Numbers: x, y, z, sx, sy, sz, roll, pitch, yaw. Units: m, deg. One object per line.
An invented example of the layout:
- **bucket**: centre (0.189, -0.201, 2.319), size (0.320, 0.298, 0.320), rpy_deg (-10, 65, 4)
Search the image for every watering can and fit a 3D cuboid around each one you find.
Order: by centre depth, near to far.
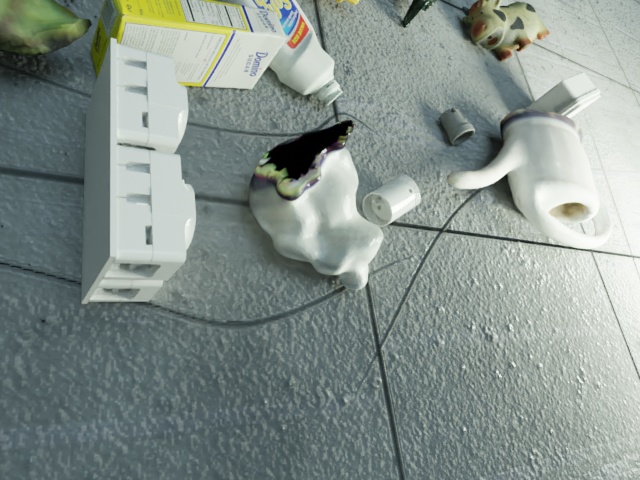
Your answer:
- **watering can**: centre (0.323, -0.110, 0.785), size (0.346, 0.102, 0.229), rpy_deg (19, 55, -26)

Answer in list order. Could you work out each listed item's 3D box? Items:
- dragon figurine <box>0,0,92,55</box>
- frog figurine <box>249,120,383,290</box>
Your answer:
- **dragon figurine**: centre (-0.289, -0.268, 0.455), size (0.414, 0.121, 0.243), rpy_deg (-23, 88, -32)
- **frog figurine**: centre (0.002, -0.027, 0.543), size (0.141, 0.122, 0.156), rpy_deg (-70, 147, -45)
